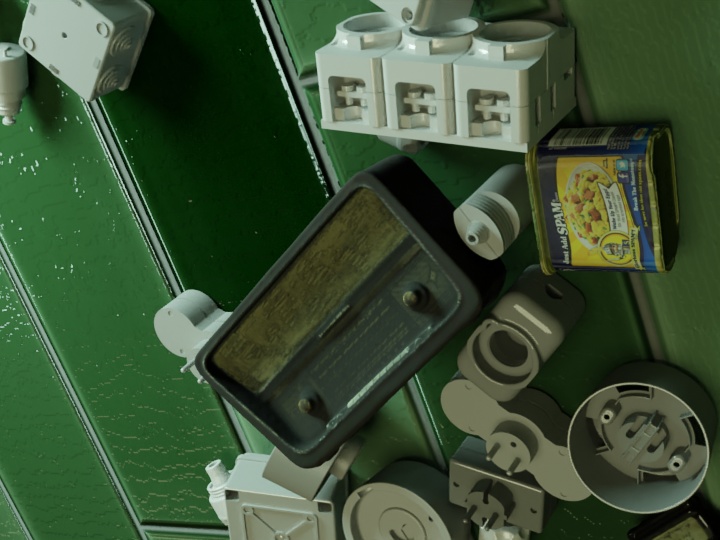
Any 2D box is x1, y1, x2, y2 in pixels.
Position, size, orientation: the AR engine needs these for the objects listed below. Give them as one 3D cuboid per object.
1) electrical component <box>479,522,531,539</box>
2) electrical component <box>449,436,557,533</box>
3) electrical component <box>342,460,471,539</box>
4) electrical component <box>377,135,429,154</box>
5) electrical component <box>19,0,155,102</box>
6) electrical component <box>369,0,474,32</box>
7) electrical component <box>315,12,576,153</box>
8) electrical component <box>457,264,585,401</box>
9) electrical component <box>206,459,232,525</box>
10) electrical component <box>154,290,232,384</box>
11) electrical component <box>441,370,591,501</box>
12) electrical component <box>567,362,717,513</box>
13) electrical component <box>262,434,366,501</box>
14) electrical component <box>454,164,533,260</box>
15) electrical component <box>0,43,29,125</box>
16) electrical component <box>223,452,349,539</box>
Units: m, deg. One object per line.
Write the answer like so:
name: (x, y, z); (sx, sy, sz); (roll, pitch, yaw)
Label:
electrical component: (0.123, 0.233, 0.918); (0.043, 0.043, 0.062); (17, 126, 25)
electrical component: (0.110, 0.185, 0.876); (0.083, 0.076, 0.047); (14, 124, 26)
electrical component: (0.046, 0.220, 0.946); (0.108, 0.060, 0.108); (13, 116, 27)
electrical component: (0.022, -0.110, 0.785); (0.061, 0.035, 0.035); (28, 129, 19)
electrical component: (-0.228, -0.199, 0.887); (0.100, 0.048, 0.099); (39, 131, 8)
electrical component: (0.030, -0.226, 0.680); (0.109, 0.056, 0.108); (41, 134, 28)
electrical component: (0.057, -0.130, 0.712); (0.150, 0.089, 0.061); (11, 122, 28)
electrical component: (0.117, 0.050, 0.801); (0.054, 0.059, 0.095); (39, 131, 8)
electrical component: (-0.133, 0.221, 1.080); (0.043, 0.043, 0.062); (-19, 104, 39)
electrical component: (-0.131, 0.077, 0.972); (0.138, 0.074, 0.052); (30, 129, 15)
electrical component: (0.122, 0.132, 0.837); (0.138, 0.074, 0.052); (35, 130, 11)
electrical component: (0.206, 0.119, 0.780); (0.099, 0.064, 0.099); (16, 124, 25)
electrical component: (-0.030, 0.148, 0.929); (0.060, 0.108, 0.108); (31, 130, 7)
electrical component: (0.095, -0.039, 0.748); (0.043, 0.081, 0.043); (16, 125, 25)
electrical component: (-0.321, -0.168, 0.973); (0.040, 0.040, 0.078); (22, 127, 21)
electrical component: (-0.067, 0.235, 1.019); (0.109, 0.056, 0.108); (5, 121, 13)
